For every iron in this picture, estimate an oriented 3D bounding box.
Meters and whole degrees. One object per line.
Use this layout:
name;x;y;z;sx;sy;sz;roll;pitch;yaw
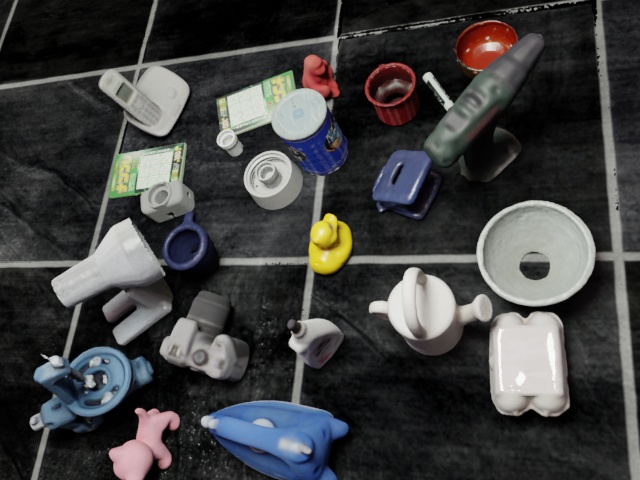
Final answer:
iron;-0.095;0.300;0.879;0.257;0.142;0.119;6;71;22

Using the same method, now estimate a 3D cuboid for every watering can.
watering can;0.158;0.100;0.839;0.172;0.194;0.101;-22;63;11

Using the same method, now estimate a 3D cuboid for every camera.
camera;-0.195;0.162;0.995;0.142;0.101;0.137;12;73;24

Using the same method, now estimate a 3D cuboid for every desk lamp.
desk lamp;-0.352;0.078;1.022;0.203;0.214;0.117;-39;61;2

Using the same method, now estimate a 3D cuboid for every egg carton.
egg carton;0.299;0.178;0.828;0.107;0.069;0.150;-4;67;18

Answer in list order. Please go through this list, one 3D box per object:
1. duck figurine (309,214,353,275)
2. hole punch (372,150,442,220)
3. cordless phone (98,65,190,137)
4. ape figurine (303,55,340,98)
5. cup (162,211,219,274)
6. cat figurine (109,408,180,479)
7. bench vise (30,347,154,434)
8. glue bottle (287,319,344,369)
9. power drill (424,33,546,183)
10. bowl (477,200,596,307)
duck figurine;0.009;0.004;0.995;0.077;0.086;0.105;17;75;25
hole punch;0.144;-0.100;0.985;0.100;0.091;0.109;20;77;26
cordless phone;-0.372;-0.319;1.208;0.094;0.185;0.148;15;75;25
ape figurine;-0.004;-0.328;1.132;0.076;0.092;0.078;12;73;24
cup;-0.231;0.014;1.072;0.091;0.095;0.118;-8;66;17
cat figurine;-0.298;0.343;0.949;0.067;0.118;0.128;-3;68;19
bench vise;-0.412;0.263;0.964;0.121;0.220;0.207;38;85;29
glue bottle;-0.016;0.152;0.893;0.037;0.173;0.078;32;82;28
power drill;0.267;-0.188;0.910;0.229;0.209;0.075;-44;61;-2
bowl;0.327;0.029;0.875;0.167;0.075;0.167;-7;67;17
